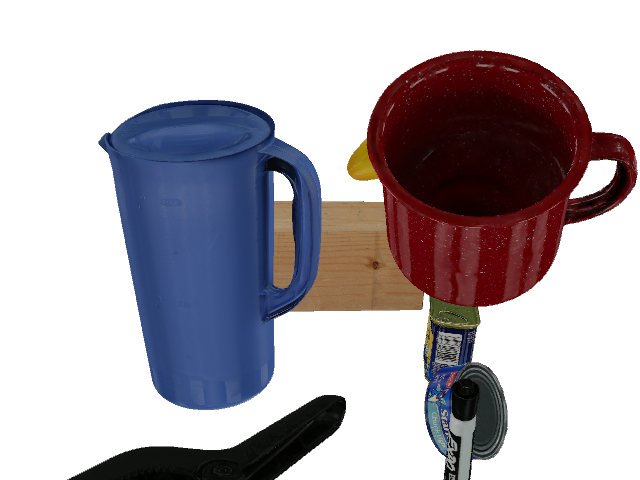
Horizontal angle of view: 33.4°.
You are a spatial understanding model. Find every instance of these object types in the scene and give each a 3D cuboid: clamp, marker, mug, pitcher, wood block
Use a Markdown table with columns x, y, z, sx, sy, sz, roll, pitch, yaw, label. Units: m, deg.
| x | y | z | sx | sy | sz | roll | pitch | yaw | label |
| --- | --- | --- | --- | --- | --- | --- | --- | --- | --- |
| -0.051 | 0.133 | 0.575 | 0.209 | 0.036 | 0.165 | -1 | 19 | -14 | clamp |
| 0.095 | 0.140 | 0.727 | 0.020 | 0.121 | 0.020 | 0 | 37 | 0 | marker |
| 0.081 | -0.024 | 0.476 | 0.117 | 0.093 | 0.081 | -7 | -33 | 2 | mug |
| -0.087 | 0.016 | 0.878 | 0.144 | 0.243 | 0.149 | -14 | 29 | -20 | pitcher |
| -0.005 | 0.015 | 1.065 | 0.206 | 0.091 | 0.090 | 0 | 19 | -8 | wood block |

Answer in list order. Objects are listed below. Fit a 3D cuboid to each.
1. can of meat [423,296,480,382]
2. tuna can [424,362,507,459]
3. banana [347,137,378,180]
| x | y | z | sx | sy | sz | roll | pitch | yaw | label |
| --- | --- | --- | --- | --- | --- | --- | --- | --- | --- |
| 0.153 | 0.116 | 1.260 | 0.057 | 0.084 | 0.102 | 7 | 19 | 2 | can of meat |
| 0.130 | 0.153 | 0.954 | 0.034 | 0.086 | 0.085 | -14 | -9 | 40 | tuna can |
| 0.086 | -0.055 | 0.700 | 0.037 | 0.069 | 0.198 | 26 | -1 | -38 | banana |
